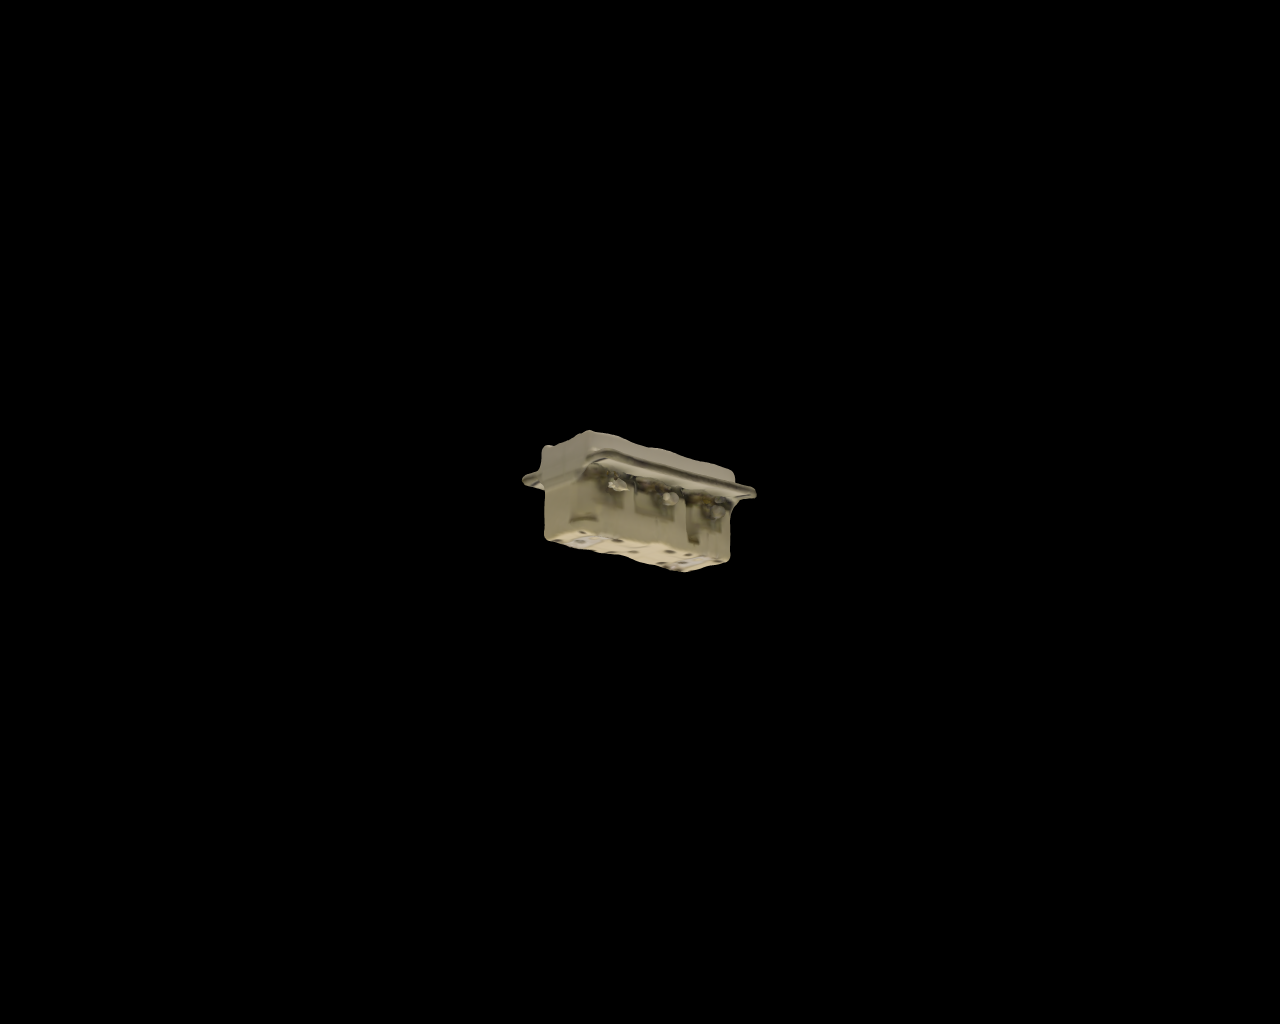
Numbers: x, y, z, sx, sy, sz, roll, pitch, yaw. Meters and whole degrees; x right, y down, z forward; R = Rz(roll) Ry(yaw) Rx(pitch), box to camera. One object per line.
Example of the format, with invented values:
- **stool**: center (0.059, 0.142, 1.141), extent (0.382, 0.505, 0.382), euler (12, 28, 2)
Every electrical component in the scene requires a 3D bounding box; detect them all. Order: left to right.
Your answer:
- **electrical component**: center (0.001, -0.003, 0.650), extent (0.121, 0.063, 0.078), euler (14, -21, -40)
